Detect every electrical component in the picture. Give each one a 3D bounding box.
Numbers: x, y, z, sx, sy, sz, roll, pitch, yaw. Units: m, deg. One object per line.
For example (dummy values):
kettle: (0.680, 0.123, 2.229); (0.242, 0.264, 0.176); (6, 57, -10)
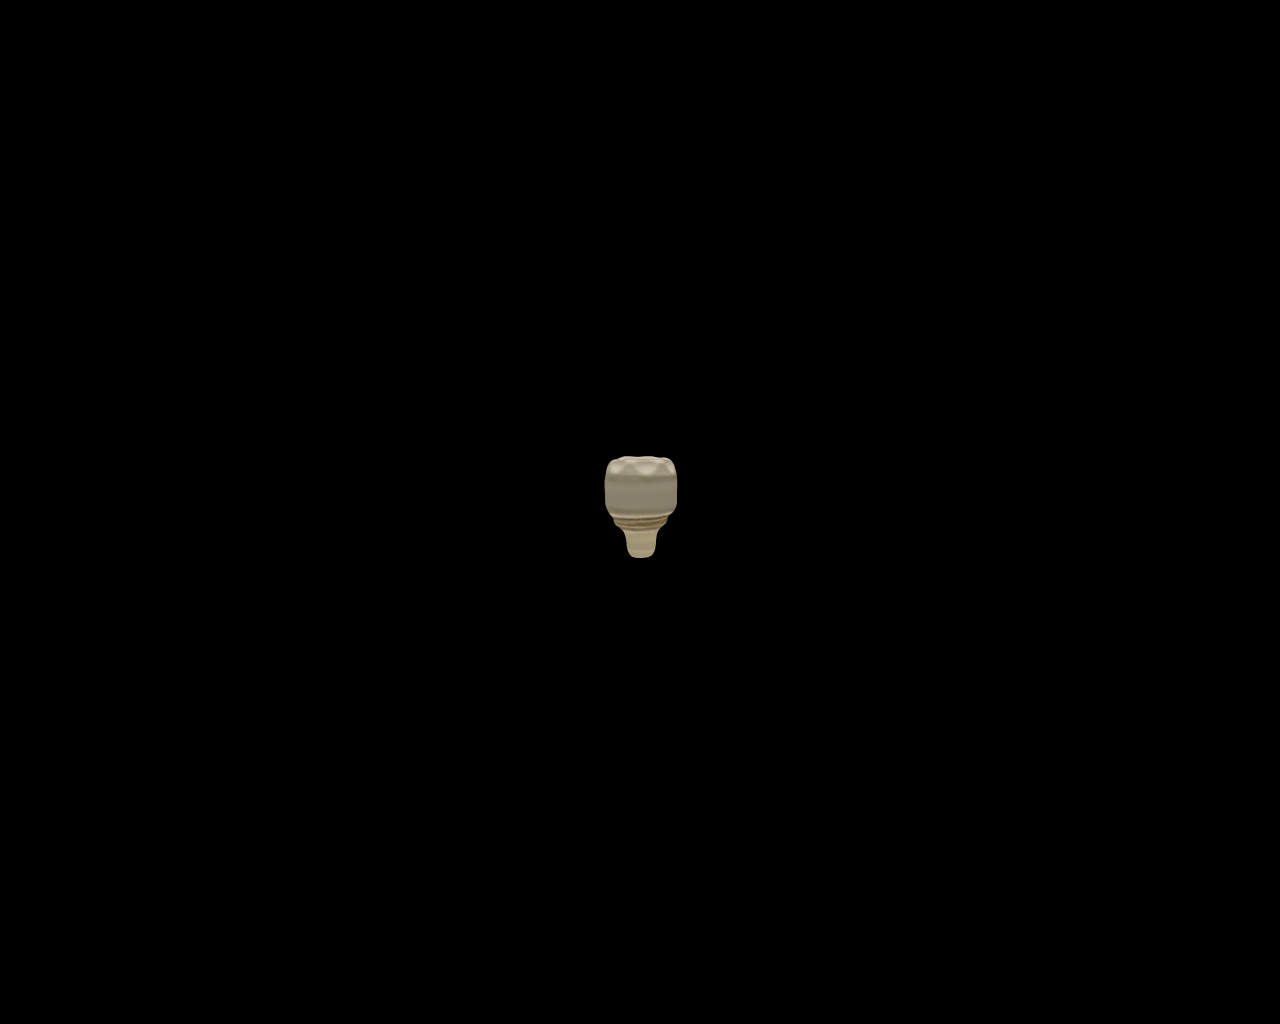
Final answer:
electrical component: (0.001, -0.003, 0.650); (0.043, 0.062, 0.043); (0, 8, 0)
